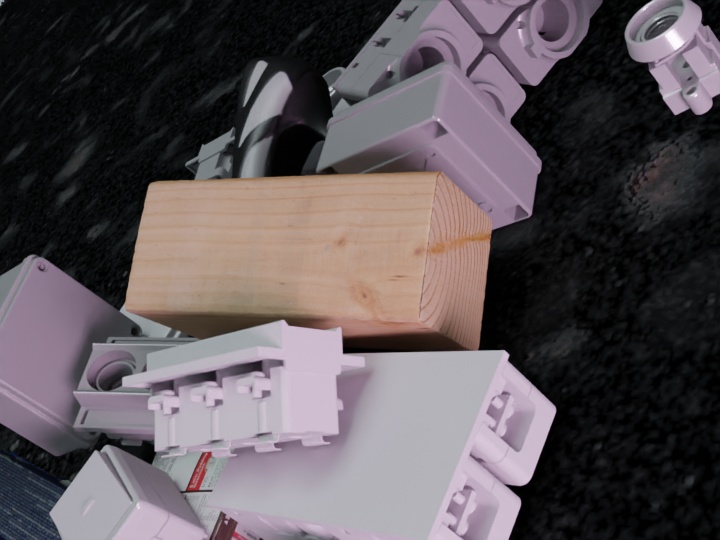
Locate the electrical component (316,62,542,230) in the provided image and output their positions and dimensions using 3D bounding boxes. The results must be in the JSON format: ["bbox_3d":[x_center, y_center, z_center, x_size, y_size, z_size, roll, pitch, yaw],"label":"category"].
[{"bbox_3d":[0.046,-0.070,0.720,0.109,0.109,0.056,-19,43,39],"label":"electrical component"}]

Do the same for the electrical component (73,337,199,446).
[{"bbox_3d":[-0.128,0.088,0.756,0.121,0.063,0.078,0,48,14],"label":"electrical component"}]

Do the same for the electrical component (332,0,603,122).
[{"bbox_3d":[0.084,-0.166,0.785,0.186,0.105,0.060,-52,31,-7],"label":"electrical component"}]

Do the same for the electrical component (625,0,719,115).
[{"bbox_3d":[0.195,-0.135,0.659,0.048,0.055,0.066,-26,37,32],"label":"electrical component"}]

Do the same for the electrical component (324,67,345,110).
[{"bbox_3d":[-0.012,-0.140,0.925,0.045,0.055,0.045,-32,34,24],"label":"electrical component"}]

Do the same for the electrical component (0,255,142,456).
[{"bbox_3d":[-0.232,0.064,0.798,0.056,0.109,0.108,-23,38,39],"label":"electrical component"}]

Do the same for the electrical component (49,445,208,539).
[{"bbox_3d":[-0.145,0.160,0.664,0.061,0.061,0.096,-54,33,-1],"label":"electrical component"}]

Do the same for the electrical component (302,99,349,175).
[{"bbox_3d":[0.008,-0.098,0.859,0.100,0.048,0.099,10,62,55],"label":"electrical component"}]

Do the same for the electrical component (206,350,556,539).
[{"bbox_3d":[0.010,0.107,0.607,0.186,0.060,0.105,-6,50,48],"label":"electrical component"}]

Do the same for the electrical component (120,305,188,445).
[{"bbox_3d":[-0.170,0.078,0.869,0.109,0.056,0.108,5,59,53],"label":"electrical component"}]

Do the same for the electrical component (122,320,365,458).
[{"bbox_3d":[-0.067,0.071,0.613,0.121,0.079,0.063,-15,72,42],"label":"electrical component"}]

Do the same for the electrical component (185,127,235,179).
[{"bbox_3d":[-0.129,-0.094,1.034,0.081,0.042,0.063,-23,42,36],"label":"electrical component"}]
